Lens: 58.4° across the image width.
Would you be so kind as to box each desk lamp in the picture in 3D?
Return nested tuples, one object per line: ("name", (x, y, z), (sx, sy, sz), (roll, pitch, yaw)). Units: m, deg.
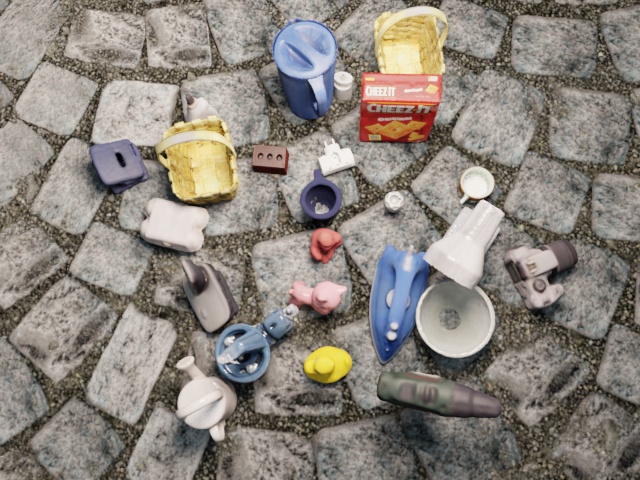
("desk lamp", (0.304, 0.008, 1.194), (0.118, 0.213, 0.203), (33, 81, 9))

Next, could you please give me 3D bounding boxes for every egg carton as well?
("egg carton", (-0.329, -0.033, 1.296), (0.150, 0.069, 0.107), (12, 79, 4))

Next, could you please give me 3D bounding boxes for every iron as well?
("iron", (0.164, 0.134, 1.209), (0.118, 0.141, 0.258), (11, 79, 4))

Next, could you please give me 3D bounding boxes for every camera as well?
("camera", (0.490, 0.064, 1.234), (0.137, 0.101, 0.143), (-22, 78, -3))

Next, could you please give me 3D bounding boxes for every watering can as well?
("watering can", (-0.239, 0.323, 1.154), (0.172, 0.194, 0.101), (42, 82, 10))

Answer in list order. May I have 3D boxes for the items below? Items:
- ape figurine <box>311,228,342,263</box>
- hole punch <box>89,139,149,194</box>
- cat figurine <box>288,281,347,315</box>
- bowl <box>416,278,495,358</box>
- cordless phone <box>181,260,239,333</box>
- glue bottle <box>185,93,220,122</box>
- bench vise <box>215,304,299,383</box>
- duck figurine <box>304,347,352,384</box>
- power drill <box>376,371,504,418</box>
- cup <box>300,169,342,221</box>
("ape figurine", (0.012, 0.005, 1.266), (0.078, 0.092, 0.076), (-21, 78, -2))
("hole punch", (-0.462, -0.178, 1.320), (0.101, 0.091, 0.108), (-27, 78, -4))
("cat figurine", (-0.008, 0.120, 1.229), (0.127, 0.118, 0.067), (8, 78, 4))
("bowl", (0.285, 0.170, 1.231), (0.167, 0.075, 0.167), (0, 78, 2))
("cordless phone", (-0.245, 0.114, 1.203), (0.094, 0.185, 0.147), (-31, 79, -4))
("glue bottle", (-0.275, -0.288, 1.295), (0.037, 0.173, 0.078), (44, 83, 10))
("bench vise", (-0.141, 0.198, 1.164), (0.121, 0.220, 0.207), (30, 81, 8))
("duck figurine", (0.016, 0.265, 1.214), (0.104, 0.086, 0.077), (-8, 78, 0))
("power drill", (0.225, 0.306, 1.136), (0.229, 0.208, 0.076), (9, 78, 4))
("cup", (0.001, -0.093, 1.285), (0.091, 0.095, 0.118), (-9, 78, 0))
